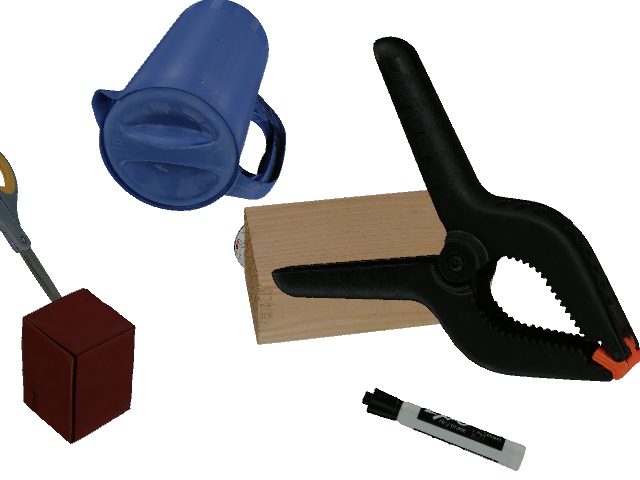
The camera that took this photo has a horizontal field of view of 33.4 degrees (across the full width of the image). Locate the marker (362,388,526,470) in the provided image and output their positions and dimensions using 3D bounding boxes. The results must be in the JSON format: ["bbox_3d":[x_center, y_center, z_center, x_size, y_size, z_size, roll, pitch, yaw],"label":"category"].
[{"bbox_3d":[0.088,0.135,0.770,0.121,0.020,0.020,20,4,11],"label":"marker"}]

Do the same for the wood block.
[{"bbox_3d":[0.040,0.021,0.948,0.206,0.090,0.091,-6,45,-9],"label":"wood block"}]

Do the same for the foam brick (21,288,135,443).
[{"bbox_3d":[-0.159,0.081,0.697,0.053,0.078,0.051,33,41,28],"label":"foam brick"}]

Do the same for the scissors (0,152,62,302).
[{"bbox_3d":[-0.300,-0.015,1.072,0.016,0.201,0.096,-25,28,24],"label":"scissors"}]

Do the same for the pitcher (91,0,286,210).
[{"bbox_3d":[-0.115,-0.142,1.072,0.145,0.149,0.242,-9,33,16],"label":"pitcher"}]

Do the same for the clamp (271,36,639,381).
[{"bbox_3d":[0.078,-0.002,0.566,0.210,0.165,0.036,29,25,25],"label":"clamp"}]

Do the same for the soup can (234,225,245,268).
[{"bbox_3d":[-0.047,0.016,1.204,0.068,0.068,0.102,0,13,-29],"label":"soup can"}]
